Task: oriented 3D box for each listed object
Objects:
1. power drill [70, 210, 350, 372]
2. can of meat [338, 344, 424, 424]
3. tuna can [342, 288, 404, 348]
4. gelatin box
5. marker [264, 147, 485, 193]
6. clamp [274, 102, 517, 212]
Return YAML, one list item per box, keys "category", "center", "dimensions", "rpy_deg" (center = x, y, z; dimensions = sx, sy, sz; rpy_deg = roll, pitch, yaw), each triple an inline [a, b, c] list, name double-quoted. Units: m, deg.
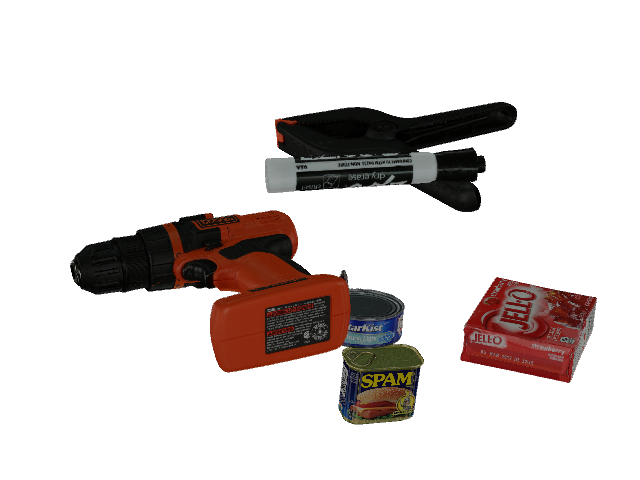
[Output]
- category: "power drill"
  center: [-0.076, 0.031, 0.791]
  dimensions: [0.184, 0.057, 0.188]
  rpy_deg: [-12, 25, -23]
- category: "can of meat"
  center: [0.075, 0.184, 1.363]
  dimensions: [0.102, 0.084, 0.057]
  rpy_deg: [-1, 24, -16]
- category: "tuna can"
  center: [0.040, 0.078, 1.067]
  dimensions: [0.086, 0.034, 0.086]
  rpy_deg: [3, 16, -1]
- category: "gelatin box"
  center: [0.142, 0.058, 0.722]
  dimensions: [0.073, 0.030, 0.089]
  rpy_deg: [11, 23, 21]
- category: "marker"
  center: [0.031, -0.038, 0.582]
  dimensions: [0.121, 0.020, 0.020]
  rpy_deg: [-4, 0, -7]
- category: "clamp"
  center: [0.064, -0.088, 0.931]
  dimensions: [0.210, 0.036, 0.164]
  rpy_deg: [12, 36, 24]
